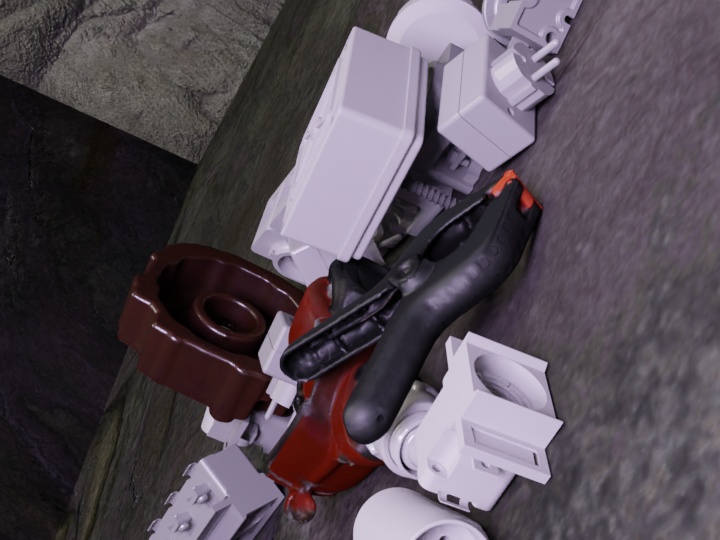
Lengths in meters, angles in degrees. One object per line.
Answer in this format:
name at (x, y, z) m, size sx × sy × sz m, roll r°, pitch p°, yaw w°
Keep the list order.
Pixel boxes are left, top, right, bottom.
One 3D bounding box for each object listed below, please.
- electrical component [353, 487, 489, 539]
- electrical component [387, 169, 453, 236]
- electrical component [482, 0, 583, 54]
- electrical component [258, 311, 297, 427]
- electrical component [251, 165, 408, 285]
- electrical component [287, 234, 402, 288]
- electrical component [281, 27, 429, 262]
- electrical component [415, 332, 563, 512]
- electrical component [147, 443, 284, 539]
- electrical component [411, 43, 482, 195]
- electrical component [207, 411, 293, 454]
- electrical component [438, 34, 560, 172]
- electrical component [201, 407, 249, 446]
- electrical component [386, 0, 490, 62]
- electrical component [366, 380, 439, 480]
electrical component at (0.021, 0.144, 0.490) m, size 0.079 × 0.044 × 0.077 m, roll -67°, pitch 13°, yaw -7°
electrical component at (0.041, -0.081, 0.781) m, size 0.055 × 0.050 × 0.089 m, roll -48°, pitch 22°, yaw 52°
electrical component at (0.108, -0.166, 0.688) m, size 0.066 × 0.048 × 0.055 m, roll -65°, pitch 21°, yaw 4°
electrical component at (-0.045, 0.081, 0.801) m, size 0.076 × 0.066 × 0.047 m, roll -64°, pitch 14°, yaw 7°
electrical component at (-0.020, -0.043, 0.865) m, size 0.150 × 0.089 × 0.061 m, roll -42°, pitch 27°, yaw 59°
electrical component at (0.000, 0.000, 0.773) m, size 0.076 × 0.083 × 0.047 m, roll -26°, pitch 18°, yaw 1°
electrical component at (-0.003, -0.081, 0.692) m, size 0.108 × 0.056 × 0.108 m, roll -83°, pitch 17°, yaw -50°
electrical component at (0.056, 0.071, 0.491) m, size 0.081 × 0.042 × 0.063 m, roll -89°, pitch 23°, yaw -60°
electrical component at (-0.119, 0.199, 0.860) m, size 0.079 × 0.063 × 0.121 m, roll -19°, pitch -30°, yaw -48°
electrical component at (0.063, -0.105, 0.730) m, size 0.050 × 0.056 × 0.089 m, roll -53°, pitch 19°, yaw 43°
electrical component at (-0.089, 0.122, 0.904) m, size 0.042 × 0.064 × 0.081 m, roll -60°, pitch 15°, yaw 27°
electrical component at (0.092, -0.112, 0.653) m, size 0.077 × 0.047 × 0.065 m, roll -34°, pitch 33°, yaw 37°
electrical component at (-0.119, 0.135, 1.016) m, size 0.055 × 0.055 × 0.047 m, roll -143°, pitch 74°, yaw -76°
electrical component at (0.060, -0.168, 0.802) m, size 0.080 × 0.080 × 0.051 m, roll -59°, pitch 10°, yaw 25°
electrical component at (0.031, 0.088, 0.554) m, size 0.048 × 0.048 × 0.062 m, roll -64°, pitch 22°, yaw 7°
